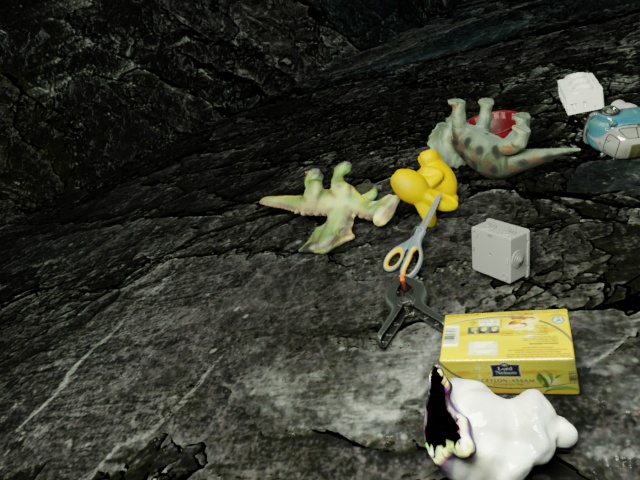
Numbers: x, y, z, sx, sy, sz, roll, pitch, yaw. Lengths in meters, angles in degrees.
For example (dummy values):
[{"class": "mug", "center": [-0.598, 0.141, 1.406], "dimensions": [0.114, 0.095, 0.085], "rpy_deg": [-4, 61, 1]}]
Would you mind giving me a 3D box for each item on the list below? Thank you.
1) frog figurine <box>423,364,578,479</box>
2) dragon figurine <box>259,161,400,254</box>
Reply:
[{"class": "frog figurine", "center": [0.209, 0.225, 0.613], "dimensions": [0.159, 0.121, 0.139], "rpy_deg": [12, 13, -15]}, {"class": "dragon figurine", "center": [0.004, -0.062, 1.239], "dimensions": [0.408, 0.120, 0.249], "rpy_deg": [-12, 36, 24]}]
